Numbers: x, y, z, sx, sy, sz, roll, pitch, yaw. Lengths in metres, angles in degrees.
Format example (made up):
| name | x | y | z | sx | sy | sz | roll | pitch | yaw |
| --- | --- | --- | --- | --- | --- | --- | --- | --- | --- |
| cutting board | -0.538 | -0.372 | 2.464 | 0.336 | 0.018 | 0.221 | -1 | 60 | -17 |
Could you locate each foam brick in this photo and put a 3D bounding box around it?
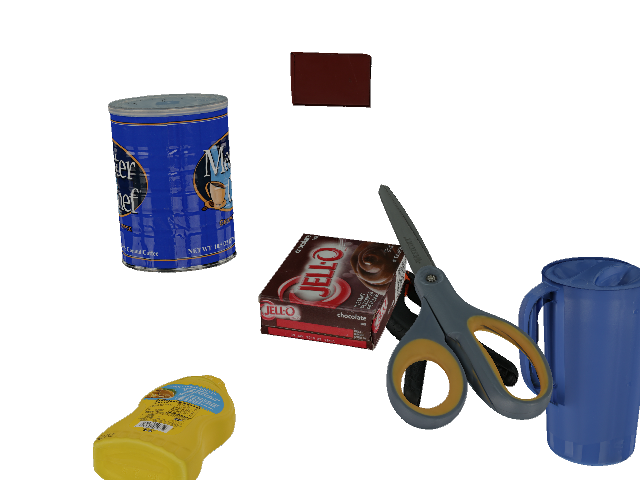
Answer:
| name | x | y | z | sx | sy | sz | roll | pitch | yaw |
| --- | --- | --- | --- | --- | --- | --- | --- | --- | --- |
| foam brick | 0.010 | -0.159 | 1.055 | 0.078 | 0.051 | 0.053 | 1 | 12 | -4 |

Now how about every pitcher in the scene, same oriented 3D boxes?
| name | x | y | z | sx | sy | sz | roll | pitch | yaw |
| --- | --- | --- | --- | --- | --- | --- | --- | --- | --- |
| pitcher | 0.327 | 0.150 | 1.312 | 0.149 | 0.243 | 0.144 | 5 | 17 | 21 |

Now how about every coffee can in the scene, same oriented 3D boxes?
| name | x | y | z | sx | sy | sz | roll | pitch | yaw |
| --- | --- | --- | --- | --- | --- | --- | --- | --- | --- |
| coffee can | -0.128 | -0.053 | 0.934 | 0.103 | 0.140 | 0.103 | -2 | 14 | 0 |

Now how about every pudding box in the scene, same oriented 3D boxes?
| name | x | y | z | sx | sy | sz | roll | pitch | yaw |
| --- | --- | --- | --- | --- | --- | --- | --- | --- | --- |
| pudding box | 0.012 | 0.037 | 0.824 | 0.090 | 0.039 | 0.113 | 8 | 26 | 15 |

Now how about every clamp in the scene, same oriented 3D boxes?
| name | x | y | z | sx | sy | sz | roll | pitch | yaw |
| --- | --- | --- | --- | --- | --- | --- | --- | --- | --- |
| clamp | 0.123 | 0.095 | 1.078 | 0.120 | 0.171 | 0.039 | 0 | -45 | -18 |

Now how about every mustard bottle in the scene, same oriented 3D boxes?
| name | x | y | z | sx | sy | sz | roll | pitch | yaw |
| --- | --- | --- | --- | --- | --- | --- | --- | --- | --- |
| mustard bottle | -0.137 | 0.178 | 1.041 | 0.096 | 0.058 | 0.191 | 7 | 18 | 16 |

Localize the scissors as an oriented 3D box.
| name | x | y | z | sx | sy | sz | roll | pitch | yaw |
| --- | --- | --- | --- | --- | --- | --- | --- | --- | --- |
| scissors | 0.052 | 0.038 | 0.619 | 0.096 | 0.016 | 0.202 | -24 | 45 | -19 |
